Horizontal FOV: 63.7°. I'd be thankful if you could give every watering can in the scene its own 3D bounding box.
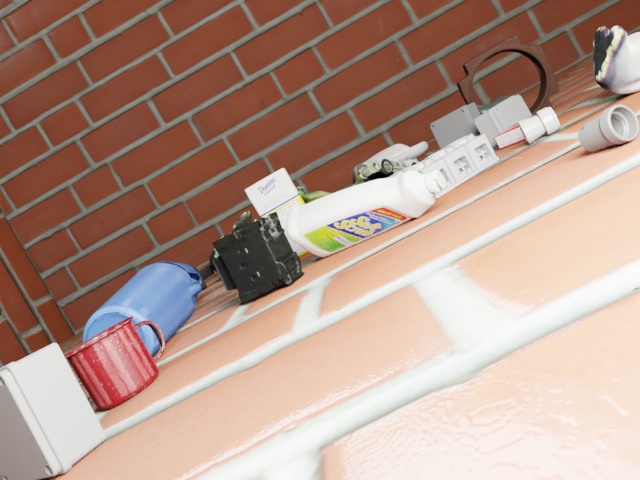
[{"bbox_3d":[0.192,-0.204,1.513,0.226,0.104,0.346,-30,1,-12],"label":"watering can"}]

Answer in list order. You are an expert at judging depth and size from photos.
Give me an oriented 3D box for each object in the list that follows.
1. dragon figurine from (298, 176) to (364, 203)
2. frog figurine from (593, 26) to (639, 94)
[{"bbox_3d":[0.004,-0.064,1.273,0.241,0.121,0.417,-10,27,50],"label":"dragon figurine"},{"bbox_3d":[0.527,-0.288,0.815,0.159,0.122,0.137,9,3,9],"label":"frog figurine"}]
